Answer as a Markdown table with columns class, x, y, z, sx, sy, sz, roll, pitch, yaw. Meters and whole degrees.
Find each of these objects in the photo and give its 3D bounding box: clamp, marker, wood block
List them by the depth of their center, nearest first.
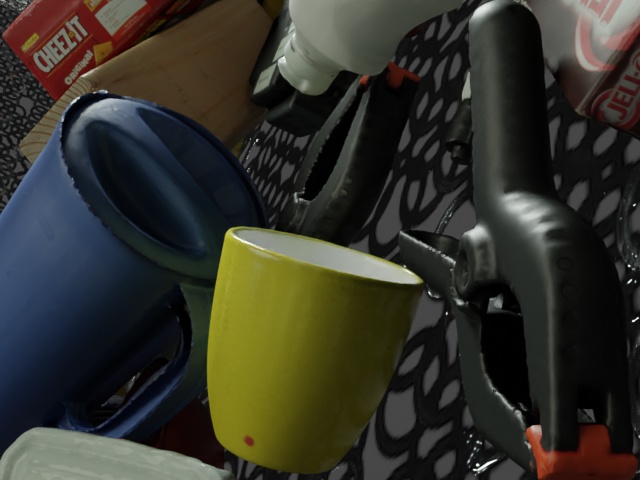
| class | x | y | z | sx | sy | sz | roll | pitch | yaw |
| --- | --- | --- | --- | --- | --- | --- | --- | --- | --- |
| clamp | 0.060 | 0.015 | 0.361 | 0.120 | 0.039 | 0.171 | 100 | 169 | -49 |
| marker | 0.081 | -0.090 | 0.487 | 0.020 | 0.020 | 0.121 | -18 | 51 | 68 |
| clamp | -0.004 | 0.001 | 0.591 | 0.210 | 0.036 | 0.164 | -60 | 19 | 18 |
| wood block | -0.103 | -0.095 | 0.766 | 0.091 | 0.090 | 0.205 | -36 | 6 | 38 |

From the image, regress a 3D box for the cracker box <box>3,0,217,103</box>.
| class | x | y | z | sx | sy | sz | roll | pitch | yaw |
| --- | --- | --- | --- | --- | --- | --- | --- | --- | --- |
| cracker box | -0.120 | -0.194 | 0.811 | 0.164 | 0.072 | 0.213 | -38 | 5 | 21 |

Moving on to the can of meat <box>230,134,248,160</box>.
| class | x | y | z | sx | sy | sz | roll | pitch | yaw |
| --- | --- | --- | --- | --- | --- | --- | --- | --- | --- |
| can of meat | -0.107 | -0.116 | 0.969 | 0.058 | 0.083 | 0.102 | -29 | 40 | 62 |

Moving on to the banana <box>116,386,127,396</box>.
| class | x | y | z | sx | sy | sz | roll | pitch | yaw |
| --- | --- | --- | --- | --- | --- | --- | --- | --- | --- |
| banana | -0.169 | 0.139 | 0.786 | 0.037 | 0.069 | 0.198 | -106 | 17 | -65 |

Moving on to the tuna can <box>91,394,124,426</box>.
| class | x | y | z | sx | sy | sz | roll | pitch | yaw |
| --- | --- | --- | --- | --- | --- | --- | --- | --- | --- |
| tuna can | -0.152 | 0.152 | 0.746 | 0.086 | 0.086 | 0.034 | -65 | 15 | 3 |

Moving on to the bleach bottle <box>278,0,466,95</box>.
| class | x | y | z | sx | sy | sz | roll | pitch | yaw |
| --- | --- | --- | --- | --- | --- | --- | --- | --- | --- |
| bleach bottle | 0.061 | -0.154 | 0.481 | 0.251 | 0.067 | 0.102 | -48 | 55 | 36 |

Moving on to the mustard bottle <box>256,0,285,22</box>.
| class | x | y | z | sx | sy | sz | roll | pitch | yaw |
| --- | --- | --- | --- | --- | --- | --- | --- | --- | --- |
| mustard bottle | -0.029 | -0.187 | 0.872 | 0.192 | 0.058 | 0.096 | -38 | 19 | 55 |

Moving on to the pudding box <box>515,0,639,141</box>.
| class | x | y | z | sx | sy | sz | roll | pitch | yaw |
| --- | --- | --- | --- | --- | --- | --- | --- | --- | --- |
| pudding box | 0.113 | -0.097 | 0.372 | 0.090 | 0.039 | 0.113 | -58 | 19 | 26 |

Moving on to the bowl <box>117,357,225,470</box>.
| class | x | y | z | sx | sy | sz | roll | pitch | yaw |
| --- | --- | --- | --- | --- | --- | --- | --- | --- | --- |
| bowl | -0.102 | 0.155 | 0.644 | 0.162 | 0.055 | 0.162 | -55 | 21 | 32 |

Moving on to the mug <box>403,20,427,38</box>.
| class | x | y | z | sx | sy | sz | roll | pitch | yaw |
| --- | --- | --- | --- | --- | --- | --- | --- | --- | --- |
| mug | 0.029 | -0.170 | 0.608 | 0.117 | 0.093 | 0.081 | 14 | -84 | -68 |

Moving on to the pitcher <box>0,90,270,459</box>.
| class | x | y | z | sx | sy | sz | roll | pitch | yaw |
| --- | --- | --- | --- | --- | --- | --- | --- | --- | --- |
| pitcher | -0.146 | 0.045 | 0.626 | 0.243 | 0.145 | 0.149 | -45 | 12 | 31 |

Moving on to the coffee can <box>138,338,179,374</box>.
| class | x | y | z | sx | sy | sz | roll | pitch | yaw |
| --- | --- | --- | --- | --- | --- | --- | --- | --- | --- |
| coffee can | -0.127 | 0.037 | 0.793 | 0.103 | 0.102 | 0.140 | -67 | 17 | -2 |
